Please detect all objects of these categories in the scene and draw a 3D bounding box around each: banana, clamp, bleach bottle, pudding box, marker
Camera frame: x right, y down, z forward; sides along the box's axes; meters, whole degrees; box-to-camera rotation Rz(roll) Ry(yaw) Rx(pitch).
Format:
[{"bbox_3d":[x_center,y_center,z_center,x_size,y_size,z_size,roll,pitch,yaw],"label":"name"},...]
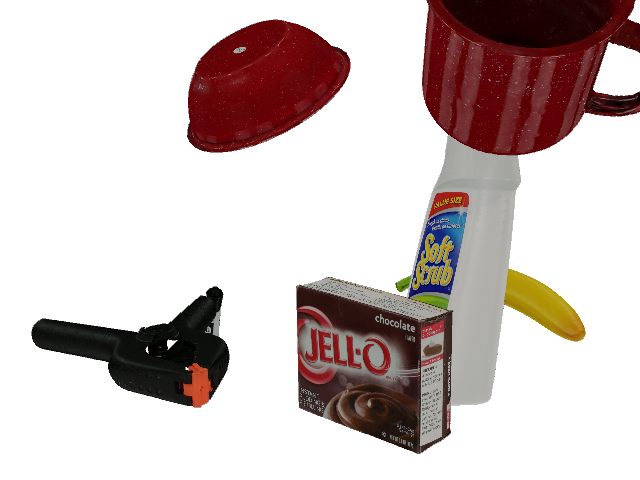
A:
[{"bbox_3d":[0.180,0.055,1.086,0.198,0.069,0.037,13,-38,25],"label":"banana"},{"bbox_3d":[-0.125,0.086,0.869,0.164,0.036,0.210,-11,16,-32],"label":"clamp"},{"bbox_3d":[0.118,0.004,0.892,0.068,0.251,0.103,1,14,-23],"label":"bleach bottle"},{"bbox_3d":[0.034,0.079,0.706,0.114,0.090,0.039,12,20,41],"label":"pudding box"},{"bbox_3d":[-0.122,0.100,1.194,0.020,0.121,0.020,6,36,-5],"label":"marker"}]

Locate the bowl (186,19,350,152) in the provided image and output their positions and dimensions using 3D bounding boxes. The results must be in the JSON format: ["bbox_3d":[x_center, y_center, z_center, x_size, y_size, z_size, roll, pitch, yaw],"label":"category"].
[{"bbox_3d":[-0.058,-0.147,0.941,0.162,0.055,0.162,-21,32,13],"label":"bowl"}]

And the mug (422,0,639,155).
[{"bbox_3d":[0.101,-0.090,0.490,0.117,0.093,0.081,19,-29,12],"label":"mug"}]
